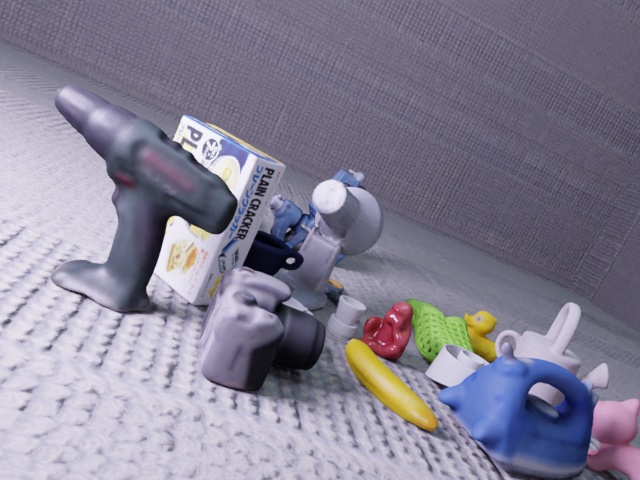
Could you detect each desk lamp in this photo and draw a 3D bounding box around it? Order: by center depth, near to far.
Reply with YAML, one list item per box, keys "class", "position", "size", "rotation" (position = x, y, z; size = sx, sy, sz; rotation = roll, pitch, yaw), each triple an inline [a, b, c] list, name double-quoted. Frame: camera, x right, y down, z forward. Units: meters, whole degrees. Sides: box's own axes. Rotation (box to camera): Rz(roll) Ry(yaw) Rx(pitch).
- class: "desk lamp"
  position: [0.009, 0.003, 0.961]
  size: [0.117, 0.213, 0.204]
  rotation: [29, 11, 20]

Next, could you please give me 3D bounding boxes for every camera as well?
- class: "camera"
  position: [-0.058, 0.100, 0.654]
  size: [0.137, 0.101, 0.143]
  rotation: [22, 11, -16]

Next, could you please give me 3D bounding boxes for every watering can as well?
- class: "watering can"
  position: [0.381, 0.194, 0.940]
  size: [0.173, 0.194, 0.101]
  rotation: [24, 11, -7]

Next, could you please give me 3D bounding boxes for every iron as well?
- class: "iron"
  position: [0.292, 0.221, 0.751]
  size: [0.259, 0.141, 0.118]
  rotation: [20, 12, -26]

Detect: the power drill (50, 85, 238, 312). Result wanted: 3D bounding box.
- class: "power drill"
  position: [-0.220, -0.036, 0.649]
  size: [0.230, 0.208, 0.075]
  rotation: [24, 11, -5]

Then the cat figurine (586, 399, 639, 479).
- class: "cat figurine"
  position: [0.437, 0.288, 0.824]
  size: [0.127, 0.118, 0.067]
  rotation: [33, 14, 37]

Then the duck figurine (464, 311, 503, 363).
- class: "duck figurine"
  position: [0.319, 0.185, 1.133]
  size: [0.104, 0.086, 0.077]
  rotation: [26, 11, 3]

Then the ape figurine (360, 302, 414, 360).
- class: "ape figurine"
  position: [0.113, 0.136, 0.886]
  size: [0.076, 0.092, 0.077]
  rotation: [18, 13, -32]

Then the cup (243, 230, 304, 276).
- class: "cup"
  position: [-0.091, 0.042, 0.871]
  size: [0.118, 0.095, 0.091]
  rotation: [21, 12, -22]

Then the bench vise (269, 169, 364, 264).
- class: "bench vise"
  position: [0.001, -0.066, 1.258]
  size: [0.208, 0.220, 0.121]
  rotation: [16, 14, -40]

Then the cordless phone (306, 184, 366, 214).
- class: "cordless phone"
  position: [0.027, -0.069, 1.421]
  size: [0.148, 0.185, 0.093]
  rotation: [16, 14, -39]
